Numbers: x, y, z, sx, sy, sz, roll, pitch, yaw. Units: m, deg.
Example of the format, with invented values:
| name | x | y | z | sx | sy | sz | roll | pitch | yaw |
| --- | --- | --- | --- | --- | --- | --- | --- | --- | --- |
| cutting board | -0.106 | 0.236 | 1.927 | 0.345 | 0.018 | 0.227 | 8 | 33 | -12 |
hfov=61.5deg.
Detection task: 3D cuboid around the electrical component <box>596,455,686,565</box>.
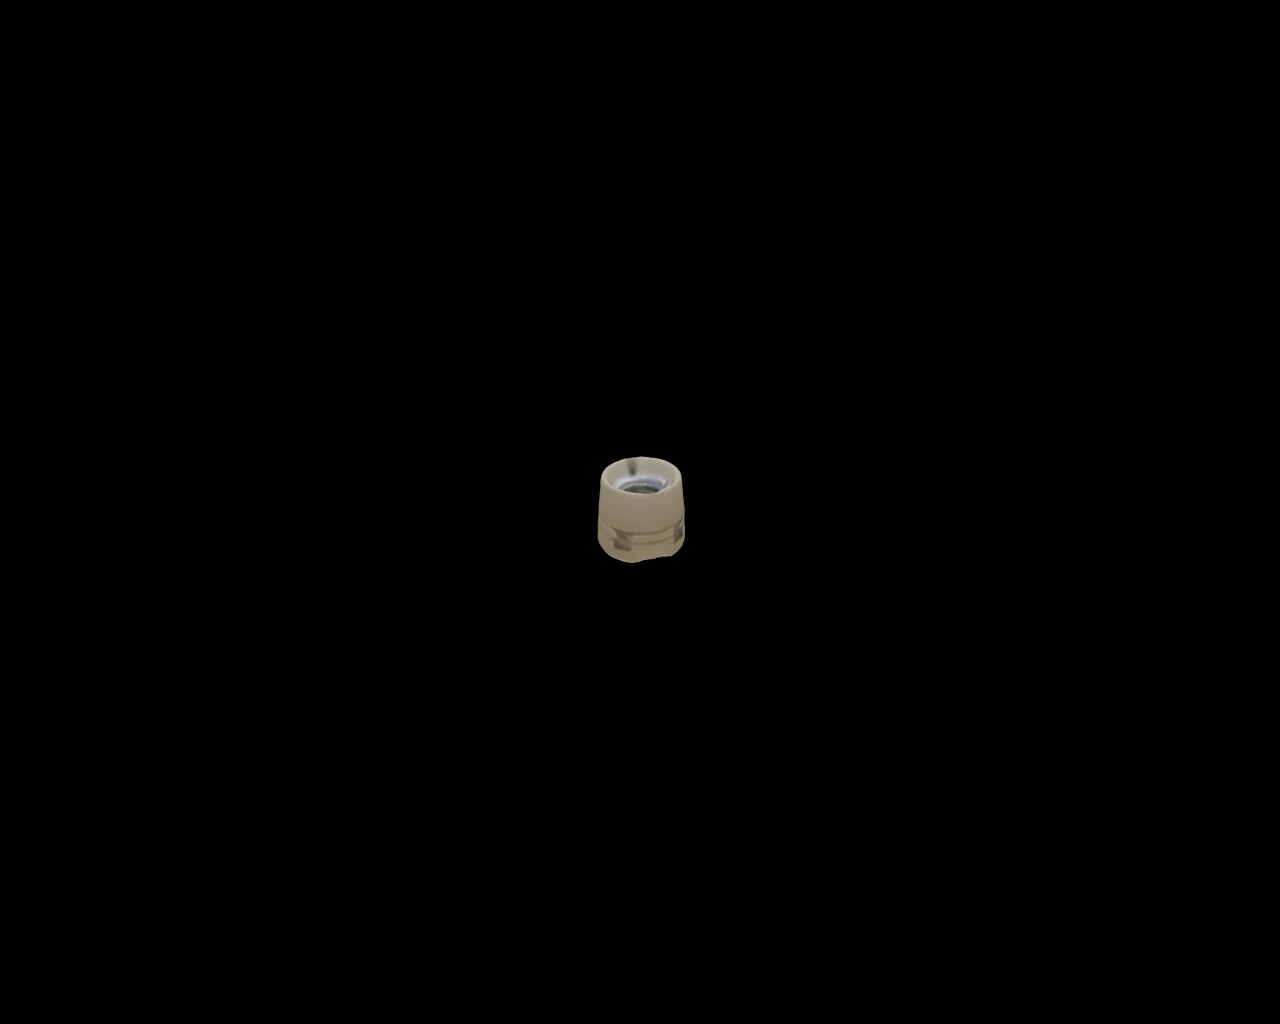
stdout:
| name | x | y | z | sx | sy | sz | roll | pitch | yaw |
| --- | --- | --- | --- | --- | --- | --- | --- | --- | --- |
| electrical component | 0.001 | -0.003 | 0.650 | 0.055 | 0.047 | 0.055 | 0 | 31 | 0 |
